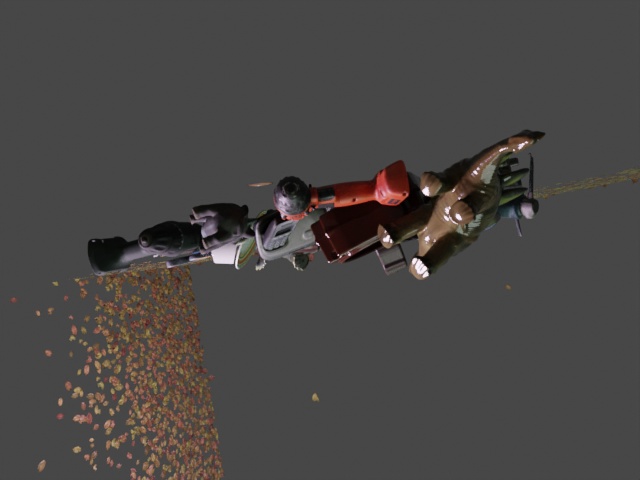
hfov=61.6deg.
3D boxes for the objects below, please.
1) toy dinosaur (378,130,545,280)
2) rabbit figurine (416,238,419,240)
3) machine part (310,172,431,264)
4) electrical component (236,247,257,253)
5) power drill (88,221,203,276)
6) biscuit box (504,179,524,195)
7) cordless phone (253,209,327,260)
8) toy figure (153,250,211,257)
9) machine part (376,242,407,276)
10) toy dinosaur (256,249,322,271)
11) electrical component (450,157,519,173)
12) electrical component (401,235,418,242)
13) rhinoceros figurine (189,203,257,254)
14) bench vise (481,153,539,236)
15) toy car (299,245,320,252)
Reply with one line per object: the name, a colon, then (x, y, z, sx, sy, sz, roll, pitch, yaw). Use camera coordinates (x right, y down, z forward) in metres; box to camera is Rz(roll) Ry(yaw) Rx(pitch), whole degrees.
toy dinosaur: (0.196, -0.027, 0.803, 0.198, 0.105, 0.471, -27, 165, -25)
rabbit figurine: (0.235, -0.050, 1.423, 0.170, 0.121, 0.159, -13, 172, -8)
machine part: (0.100, -0.034, 0.957, 0.201, 0.087, 0.201, -30, 171, 17)
electrical component: (-0.167, -0.005, 1.193, 0.119, 0.074, 0.048, -14, -161, 17)
power drill: (-0.334, 0.008, 1.018, 0.207, 0.086, 0.232, -19, 178, 19)
biscuit box: (0.411, -0.116, 1.300, 0.063, 0.059, 0.203, -10, 178, -10)
cordless phone: (-0.043, -0.034, 0.967, 0.147, 0.088, 0.184, -20, 173, -18)
toy figure: (-0.308, 0.005, 1.207, 0.155, 0.057, 0.064, -6, 174, 10)
machine part: (0.139, -0.014, 1.165, 0.056, 0.179, 0.179, -21, 176, 8)
toy dinosaur: (-0.024, -0.015, 1.347, 0.405, 0.131, 0.192, -14, -167, -33)
electrical component: (0.270, -0.116, 0.887, 0.102, 0.045, 0.078, -8, -152, 32)
electrical component: (0.184, -0.055, 1.114, 0.058, 0.115, 0.134, -15, 177, 6)
rhinoceros figurine: (-0.163, -0.027, 0.927, 0.112, 0.073, 0.190, -21, 178, -11)
bench vise: (0.338, -0.074, 1.031, 0.240, 0.128, 0.224, 1, 175, -42)
toy car: (-0.002, -0.003, 1.135, 0.202, 0.053, 0.089, -12, 172, 1)
